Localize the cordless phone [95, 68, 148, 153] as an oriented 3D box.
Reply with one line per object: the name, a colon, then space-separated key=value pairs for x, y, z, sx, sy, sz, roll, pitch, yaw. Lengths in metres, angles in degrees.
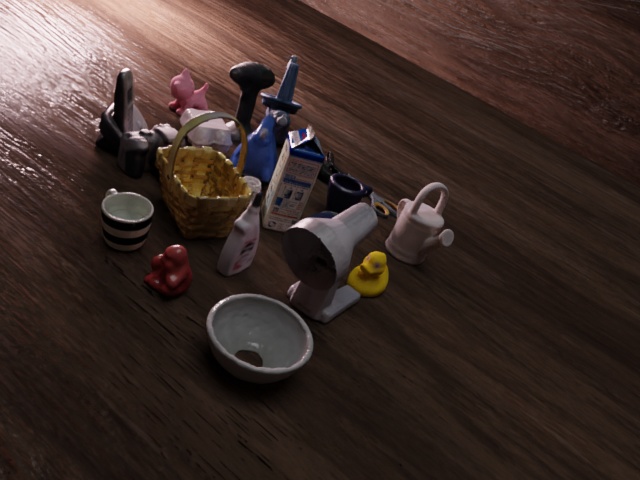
cordless phone: x=-0.419 y=-0.293 z=1.254 sx=0.094 sy=0.185 sz=0.147 roll=16 pitch=32 yaw=-12

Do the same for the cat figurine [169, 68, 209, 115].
cat figurine: x=-0.349 y=-0.394 z=1.522 sx=0.128 sy=0.117 sz=0.067 roll=-14 pitch=47 yaw=-46

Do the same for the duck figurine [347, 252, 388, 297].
duck figurine: x=0.109 y=0.061 z=1.169 sx=0.077 sy=0.086 sz=0.105 roll=41 pitch=35 yaw=27

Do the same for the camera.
camera: x=-0.334 y=-0.178 z=1.218 sx=0.144 sy=0.101 sz=0.136 roll=-10 pitch=44 yaw=-43

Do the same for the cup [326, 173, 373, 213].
cup: x=0.063 y=-0.098 z=1.372 sx=0.118 sy=0.095 sz=0.091 roll=3 pitch=37 yaw=-31

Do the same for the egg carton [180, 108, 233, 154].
egg carton: x=-0.285 y=-0.270 z=1.422 sx=0.107 sy=0.069 sz=0.150 roll=0 pitch=39 yaw=-34

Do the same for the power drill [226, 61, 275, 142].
power drill: x=-0.196 y=-0.370 z=1.500 sx=0.075 sy=0.208 sz=0.230 roll=27 pitch=31 yaw=6

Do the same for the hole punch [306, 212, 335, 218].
hole punch: x=0.011 y=0.004 z=1.184 sx=0.101 sy=0.091 sz=0.109 roll=40 pitch=35 yaw=25

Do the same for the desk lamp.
desk lamp: x=0.016 y=0.038 z=1.018 sx=0.117 sy=0.213 sz=0.204 roll=36 pitch=33 yaw=20

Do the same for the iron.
iron: x=-0.143 y=-0.246 z=1.413 sx=0.119 sy=0.141 sz=0.258 roll=19 pitch=31 yaw=-9

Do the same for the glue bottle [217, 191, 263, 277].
glue bottle: x=-0.134 y=-0.015 z=1.036 sx=0.037 sy=0.173 sz=0.078 roll=34 pitch=32 yaw=16

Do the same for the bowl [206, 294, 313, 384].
bowl: x=-0.099 y=0.164 z=0.883 sx=0.168 sy=0.074 sz=0.167 roll=17 pitch=32 yaw=-11

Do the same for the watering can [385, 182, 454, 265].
watering can: x=0.238 y=-0.042 z=1.309 sx=0.172 sy=0.194 sz=0.101 roll=39 pitch=34 yaw=23

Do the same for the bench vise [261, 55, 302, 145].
bench vise: x=-0.089 y=-0.385 z=1.584 sx=0.122 sy=0.219 sz=0.207 roll=3 pitch=37 yaw=-30

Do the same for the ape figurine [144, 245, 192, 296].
ape figurine: x=-0.244 y=0.046 z=0.947 sx=0.076 sy=0.092 sz=0.077 roll=9 pitch=34 yaw=-23
